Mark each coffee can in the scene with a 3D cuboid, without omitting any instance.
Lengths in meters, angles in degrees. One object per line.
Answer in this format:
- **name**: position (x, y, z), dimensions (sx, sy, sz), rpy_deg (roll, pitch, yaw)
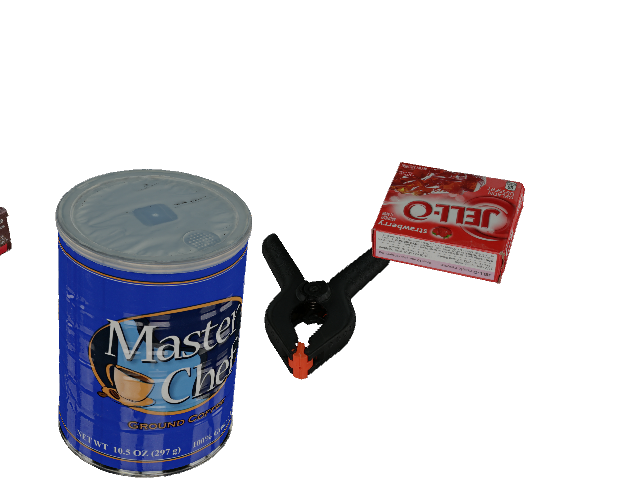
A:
- **coffee can**: position (-0.095, 0.045, 0.596), dimensions (0.102, 0.140, 0.103), rpy_deg (6, 30, -3)

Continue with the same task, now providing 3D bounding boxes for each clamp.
- **clamp**: position (-0.014, 0.050, 0.952), dimensions (0.120, 0.039, 0.171), rpy_deg (5, 37, 18)

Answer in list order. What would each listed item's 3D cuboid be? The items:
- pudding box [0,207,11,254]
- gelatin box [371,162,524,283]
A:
- **pudding box**: position (-0.294, -0.002, 0.763), dimensions (0.114, 0.039, 0.089), rpy_deg (13, 30, 26)
- **gelatin box**: position (0.086, -0.014, 0.715), dimensions (0.089, 0.030, 0.073), rpy_deg (11, 45, 14)
